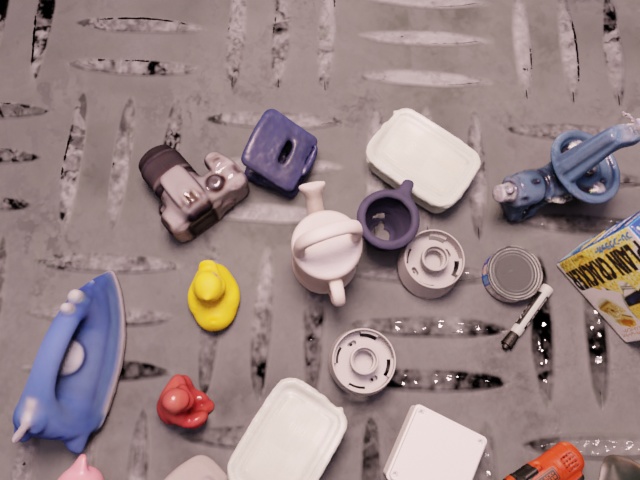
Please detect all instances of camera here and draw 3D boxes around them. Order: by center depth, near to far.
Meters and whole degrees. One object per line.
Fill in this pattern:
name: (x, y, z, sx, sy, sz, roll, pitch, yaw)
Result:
camera: (-0.201, -0.092, 0.870, 0.143, 0.101, 0.136, -39, 79, -11)

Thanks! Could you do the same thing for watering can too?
watering can: (0.005, 0.003, 0.803, 0.101, 0.194, 0.173, -34, 78, -10)

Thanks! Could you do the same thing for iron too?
iron: (-0.342, 0.152, 0.777, 0.118, 0.141, 0.258, 11, 75, 1)

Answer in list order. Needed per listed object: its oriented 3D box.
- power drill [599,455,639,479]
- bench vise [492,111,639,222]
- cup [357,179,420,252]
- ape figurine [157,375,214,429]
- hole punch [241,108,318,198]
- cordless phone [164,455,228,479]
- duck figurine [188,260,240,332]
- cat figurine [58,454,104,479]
power drill: (0.434, 0.333, 0.722, 0.075, 0.208, 0.230, 24, 75, 5)
bench vise: (0.367, -0.094, 0.830, 0.207, 0.220, 0.121, -35, 78, -11)
cup: (0.104, -0.031, 0.868, 0.091, 0.095, 0.118, 28, 76, 6)
ape figurine: (-0.191, 0.224, 0.788, 0.076, 0.092, 0.078, -11, 75, -5)
hole punch: (-0.059, -0.135, 0.892, 0.101, 0.091, 0.109, 24, 75, 4)
cordless phone: (-0.146, 0.351, 0.707, 0.094, 0.185, 0.147, -43, 80, -12)
duck figurine: (-0.158, 0.078, 0.833, 0.077, 0.086, 0.104, -6, 75, -3)
cat figurine: (-0.318, 0.343, 0.738, 0.067, 0.118, 0.128, 33, 76, 7)
